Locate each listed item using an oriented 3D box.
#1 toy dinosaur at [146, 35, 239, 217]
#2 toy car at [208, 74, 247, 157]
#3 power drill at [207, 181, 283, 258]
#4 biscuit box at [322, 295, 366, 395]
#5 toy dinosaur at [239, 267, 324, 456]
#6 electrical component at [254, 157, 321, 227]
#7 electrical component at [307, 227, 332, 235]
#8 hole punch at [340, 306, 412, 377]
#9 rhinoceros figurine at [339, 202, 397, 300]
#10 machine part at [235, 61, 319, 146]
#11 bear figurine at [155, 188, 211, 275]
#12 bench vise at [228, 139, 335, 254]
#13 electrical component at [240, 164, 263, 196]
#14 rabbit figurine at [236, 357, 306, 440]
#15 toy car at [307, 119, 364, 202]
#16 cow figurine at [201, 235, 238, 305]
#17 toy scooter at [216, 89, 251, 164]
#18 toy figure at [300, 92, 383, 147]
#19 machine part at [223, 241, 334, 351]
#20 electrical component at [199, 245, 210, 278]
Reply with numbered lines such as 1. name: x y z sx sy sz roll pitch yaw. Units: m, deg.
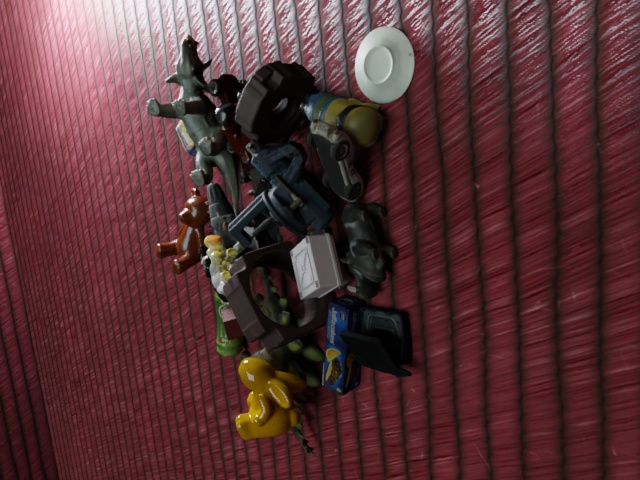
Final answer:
1. toy dinosaur: -0.260 -0.255 1.253 0.131 0.192 0.404 -18 104 33
2. toy car: -0.188 -0.274 1.211 0.053 0.089 0.202 -16 91 44
3. power drill: -0.189 -0.036 1.281 0.207 0.086 0.231 -5 99 41
4. biscuit box: 0.050 0.218 1.125 0.059 0.063 0.202 17 113 39
5. toy dinosaur: -0.088 0.275 1.251 0.199 0.105 0.470 3 108 40
6. electrical component: -0.074 -0.098 1.153 0.115 0.058 0.134 37 123 19
7. electrical component: -0.002 -0.003 1.147 0.063 0.021 0.094 -5 97 46
8. hole punch: 0.118 0.196 1.050 0.142 0.092 0.115 2 133 41
9. rhinoceros figurine: 0.083 0.021 1.033 0.112 0.073 0.190 -5 97 44
10. machine part: -0.082 -0.264 1.055 0.056 0.179 0.179 45 128 24
11. bear figurine: -0.344 -0.027 1.405 0.120 0.132 0.195 38 131 26
12. bench vise: -0.100 -0.073 1.052 0.240 0.129 0.223 -42 109 15
13. electrical component: -0.142 -0.142 1.230 0.102 0.045 0.078 -2 98 45
14. rabbit figurine: -0.118 0.334 1.162 0.162 0.122 0.173 -9 106 31
15. toy car: 0.032 -0.143 0.987 0.074 0.056 0.201 34 161 32
16. cow figurine: -0.229 0.068 1.255 0.167 0.068 0.098 56 137 37
17. toy scooter: -0.154 -0.243 1.145 0.075 0.184 0.135 0 123 24
18. toy figure: 0.035 -0.226 1.003 0.180 0.089 0.082 31 126 32
19. machine part: -0.086 0.115 1.132 0.087 0.201 0.201 -41 72 47
20. electrical component: -0.279 0.054 1.382 0.119 0.048 0.075 143 109 -70
